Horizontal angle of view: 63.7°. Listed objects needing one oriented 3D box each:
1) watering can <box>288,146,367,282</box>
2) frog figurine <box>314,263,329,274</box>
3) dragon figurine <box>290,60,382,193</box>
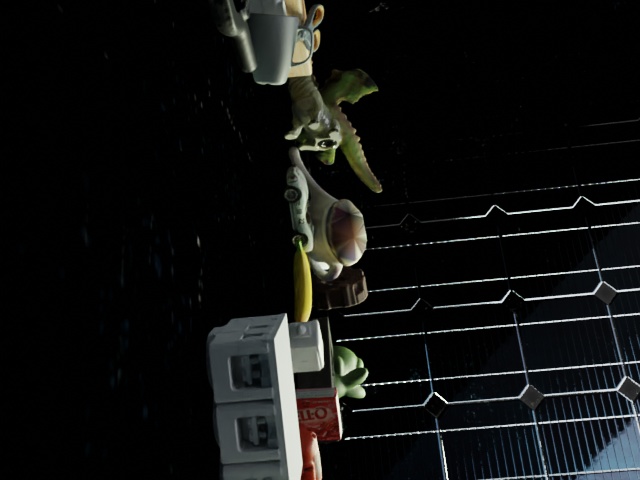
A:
[{"bbox_3d":[0.004,-0.063,1.247,0.224,0.105,0.345,1,-76,56],"label":"watering can"},{"bbox_3d":[0.009,0.023,1.481,0.136,0.122,0.163,33,52,-43],"label":"frog figurine"},{"bbox_3d":[0.055,-0.332,1.354,0.239,0.411,0.124,-56,175,21],"label":"dragon figurine"}]
